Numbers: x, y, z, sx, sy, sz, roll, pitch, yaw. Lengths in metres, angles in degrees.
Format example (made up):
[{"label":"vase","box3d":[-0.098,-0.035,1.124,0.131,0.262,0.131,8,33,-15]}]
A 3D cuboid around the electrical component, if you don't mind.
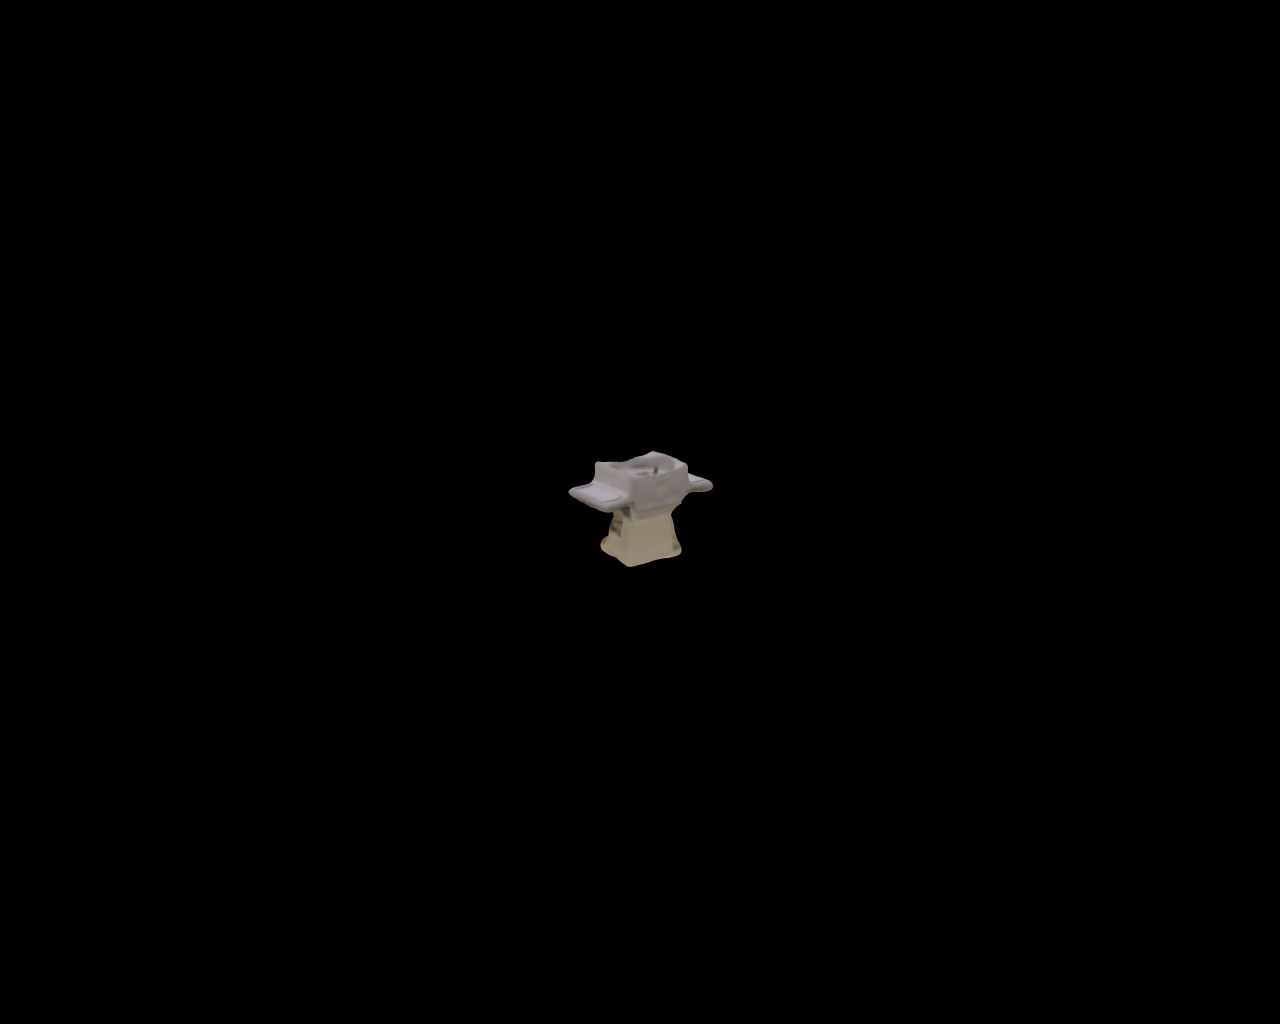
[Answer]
[{"label":"electrical component","box3d":[0.001,-0.003,0.650,0.081,0.063,0.042,-12,23,-31]}]
